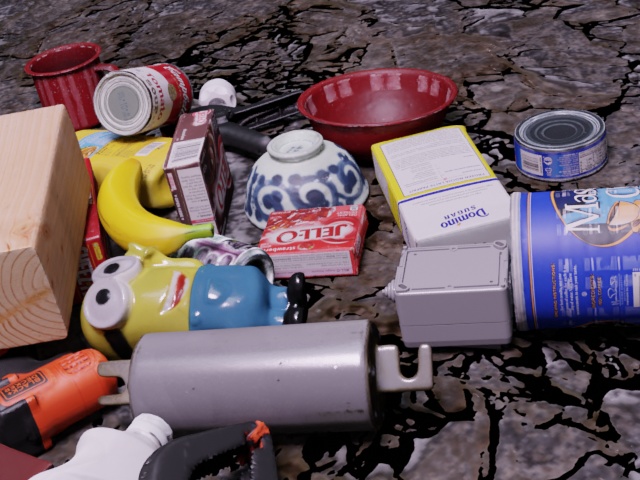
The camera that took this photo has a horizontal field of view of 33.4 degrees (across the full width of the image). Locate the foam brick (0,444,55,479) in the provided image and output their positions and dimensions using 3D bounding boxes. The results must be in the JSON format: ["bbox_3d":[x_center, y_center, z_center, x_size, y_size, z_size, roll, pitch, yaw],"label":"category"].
[{"bbox_3d":[-0.212,0.173,0.707,0.078,0.051,0.052,11,39,33],"label":"foam brick"}]

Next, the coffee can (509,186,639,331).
[{"bbox_3d":[0.211,0.012,0.769,0.140,0.103,0.102,-3,32,14],"label":"coffee can"}]

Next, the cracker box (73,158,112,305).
[{"bbox_3d":[-0.303,0.012,0.981,0.213,0.072,0.164,-15,33,-7],"label":"cracker box"}]

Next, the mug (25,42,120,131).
[{"bbox_3d":[-0.285,-0.182,1.278,0.117,0.081,0.093,-3,32,15],"label":"mug"}]

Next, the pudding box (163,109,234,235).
[{"bbox_3d":[-0.113,-0.060,1.012,0.039,0.090,0.113,-8,32,10],"label":"pudding box"}]

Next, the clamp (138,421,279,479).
[{"bbox_3d":[-0.072,0.182,0.627,0.164,0.036,0.209,37,33,11],"label":"clamp"}]

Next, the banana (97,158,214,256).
[{"bbox_3d":[-0.158,-0.025,0.929,0.069,0.037,0.198,-15,29,-24],"label":"banana"}]

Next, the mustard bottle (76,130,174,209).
[{"bbox_3d":[-0.215,-0.079,1.109,0.192,0.058,0.096,11,36,33],"label":"mustard bottle"}]

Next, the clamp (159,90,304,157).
[{"bbox_3d":[-0.101,-0.117,1.151,0.172,0.039,0.120,-8,26,18],"label":"clamp"}]

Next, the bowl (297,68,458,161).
[{"bbox_3d":[0.059,-0.122,1.077,0.162,0.055,0.162,-5,27,3],"label":"bowl"}]

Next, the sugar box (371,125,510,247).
[{"bbox_3d":[0.109,-0.039,0.944,0.093,0.048,0.176,-14,35,-2],"label":"sugar box"}]

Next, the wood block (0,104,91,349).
[{"bbox_3d":[-0.246,-0.014,0.859,0.091,0.090,0.206,-10,37,1],"label":"wood block"}]

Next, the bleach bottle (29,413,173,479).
[{"bbox_3d":[-0.171,0.188,0.632,0.102,0.068,0.250,37,42,2],"label":"bleach bottle"}]

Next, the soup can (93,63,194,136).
[{"bbox_3d":[-0.183,-0.147,1.112,0.069,0.068,0.102,-1,12,18],"label":"soup can"}]

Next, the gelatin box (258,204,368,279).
[{"bbox_3d":[-0.006,0.001,0.933,0.089,0.030,0.073,-4,32,14],"label":"gelatin box"}]

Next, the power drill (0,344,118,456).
[{"bbox_3d":[-0.271,0.113,0.822,0.184,0.057,0.188,-25,36,-27],"label":"power drill"}]

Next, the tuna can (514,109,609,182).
[{"bbox_3d":[0.224,-0.090,0.996,0.086,0.034,0.086,-9,31,5],"label":"tuna can"}]
